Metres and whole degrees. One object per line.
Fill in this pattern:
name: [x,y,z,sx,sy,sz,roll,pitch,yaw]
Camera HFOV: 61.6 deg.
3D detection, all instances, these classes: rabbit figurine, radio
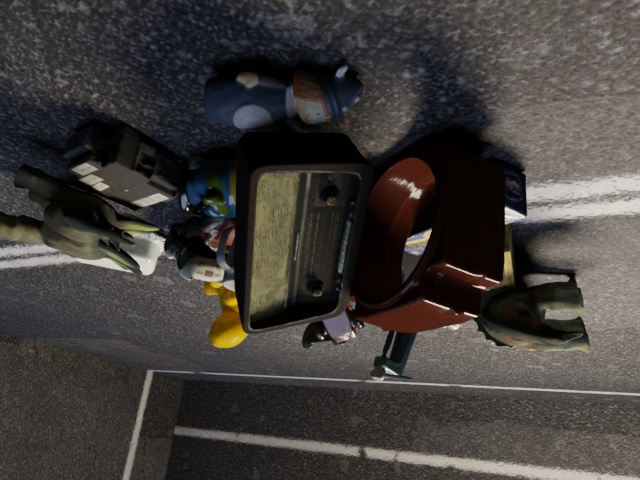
rabbit figurine: [-0.177,0.145,1.127,0.162,0.173,0.122,22,150,-24]
radio: [-0.025,-0.004,0.594,0.131,0.073,0.229,-6,131,-18]

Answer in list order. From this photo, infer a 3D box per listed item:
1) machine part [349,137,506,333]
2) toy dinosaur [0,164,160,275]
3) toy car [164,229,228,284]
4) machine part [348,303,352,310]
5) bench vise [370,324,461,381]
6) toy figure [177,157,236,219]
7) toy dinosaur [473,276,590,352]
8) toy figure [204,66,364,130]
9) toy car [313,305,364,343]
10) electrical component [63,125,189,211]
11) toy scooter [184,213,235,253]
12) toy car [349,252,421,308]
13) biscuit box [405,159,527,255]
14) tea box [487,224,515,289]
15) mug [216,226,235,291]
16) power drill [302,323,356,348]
machine part: [0.113,-0.002,0.625,0.087,0.201,0.201,18,156,-22]
toy dinosaur: [-0.329,-0.022,0.742,0.198,0.105,0.472,21,176,-20]
toy car: [-0.214,0.027,0.913,0.073,0.056,0.202,12,-173,-29]
machine part: [0.035,0.106,1.118,0.179,0.056,0.179,7,159,3]
bench vise: [0.156,0.151,0.973,0.223,0.240,0.129,41,147,-29]
toy figure: [-0.094,-0.069,0.680,0.180,0.082,0.089,1,160,13]
toy dinosaur: [0.338,0.129,0.897,0.192,0.131,0.404,-13,168,24]
toy figure: [-0.035,-0.138,0.531,0.155,0.057,0.064,2,-177,8]
toy car: [0.009,0.090,0.918,0.089,0.053,0.201,-21,116,8]
electrical component: [-0.259,-0.095,0.704,0.115,0.058,0.134,-12,151,35]
toy scooter: [-0.126,-0.017,0.832,0.135,0.075,0.184,19,161,-21]
toy car: [0.101,0.039,0.860,0.109,0.162,0.103,60,175,-22]
biscuit box: [0.173,-0.036,0.710,0.059,0.063,0.203,17,157,-27]
tea box: [0.244,0.020,0.818,0.098,0.068,0.169,-2,158,20]
mug: [-0.091,0.013,0.720,0.081,0.107,0.109,-13,150,43]
power drill: [-0.028,0.102,1.012,0.232,0.086,0.207,-8,114,19]
